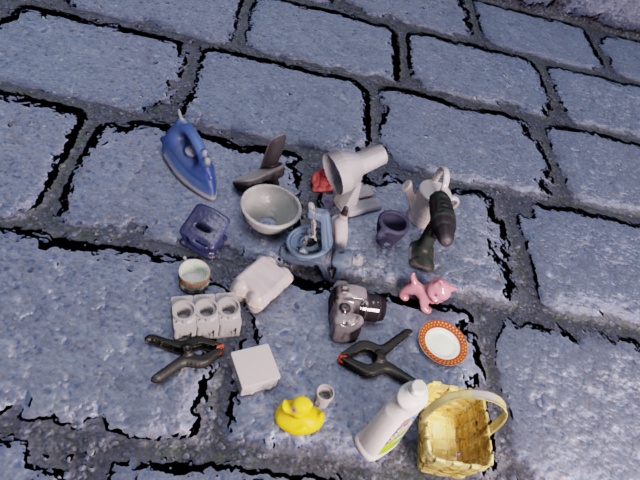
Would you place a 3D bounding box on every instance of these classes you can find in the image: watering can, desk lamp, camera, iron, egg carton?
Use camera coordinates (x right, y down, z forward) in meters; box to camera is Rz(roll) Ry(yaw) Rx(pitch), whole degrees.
[{"bbox_3d":[0.324,-0.130,1.668,0.173,0.194,0.100,-7,52,-22],"label":"watering can"},{"bbox_3d":[0.099,-0.175,1.625,0.204,0.213,0.117,-15,55,-28],"label":"desk lamp"},{"bbox_3d":[0.094,0.169,1.397,0.137,0.101,0.143,8,48,-10],"label":"camera"},{"bbox_3d":[-0.348,-0.242,1.597,0.119,0.141,0.257,-21,59,-31],"label":"iron"},{"bbox_3d":[-0.143,0.106,1.402,0.107,0.069,0.150,35,49,14],"label":"egg carton"}]

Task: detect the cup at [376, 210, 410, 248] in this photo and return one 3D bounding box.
[{"bbox_3d":[0.186,-0.016,1.593,0.091,0.095,0.118,39,50,18],"label":"cup"}]

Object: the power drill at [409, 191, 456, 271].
[{"bbox_3d":[0.309,-0.014,1.551,0.075,0.208,0.229,13,47,-5],"label":"power drill"}]

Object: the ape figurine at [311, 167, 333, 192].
[{"bbox_3d":[0.018,-0.189,1.696,0.077,0.092,0.076,30,48,11],"label":"ape figurine"}]

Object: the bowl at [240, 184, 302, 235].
[{"bbox_3d":[-0.138,-0.071,1.556,0.167,0.075,0.167,9,48,-9],"label":"bowl"}]

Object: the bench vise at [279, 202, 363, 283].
[{"bbox_3d":[0.013,-0.004,1.444,0.207,0.220,0.121,7,48,-11],"label":"bench vise"}]

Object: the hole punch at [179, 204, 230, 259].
[{"bbox_3d":[-0.292,-0.023,1.455,0.108,0.091,0.101,27,47,8],"label":"hole punch"}]

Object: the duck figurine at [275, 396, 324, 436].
[{"bbox_3d":[-0.038,0.359,1.199,0.104,0.086,0.077,12,47,-7],"label":"duck figurine"}]

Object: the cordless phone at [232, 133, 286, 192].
[{"bbox_3d":[-0.162,-0.214,1.599,0.094,0.185,0.148,40,50,19],"label":"cordless phone"}]

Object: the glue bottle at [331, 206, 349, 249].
[{"bbox_3d":[0.048,-0.029,1.509,0.037,0.173,0.078,-19,57,-30],"label":"glue bottle"}]

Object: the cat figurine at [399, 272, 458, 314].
[{"bbox_3d":[0.283,0.126,1.481,0.127,0.118,0.067,29,48,9],"label":"cat figurine"}]
